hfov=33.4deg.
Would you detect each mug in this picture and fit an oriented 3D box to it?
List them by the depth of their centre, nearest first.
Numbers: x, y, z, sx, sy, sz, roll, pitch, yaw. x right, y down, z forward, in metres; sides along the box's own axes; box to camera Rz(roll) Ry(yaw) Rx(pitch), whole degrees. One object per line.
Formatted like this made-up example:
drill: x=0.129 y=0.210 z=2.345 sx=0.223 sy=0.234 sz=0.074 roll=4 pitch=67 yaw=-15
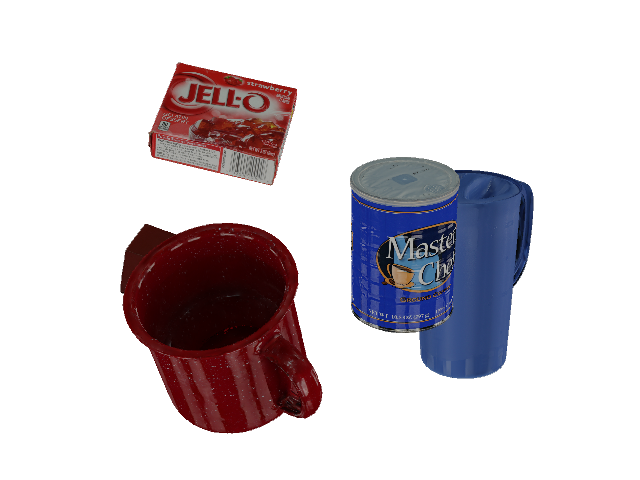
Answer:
mug: x=-0.043 y=0.056 z=0.577 sx=0.117 sy=0.081 sz=0.093 roll=29 pitch=58 yaw=32

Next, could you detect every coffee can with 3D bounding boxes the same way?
coffee can: x=0.080 y=0.003 z=1.029 sx=0.103 sy=0.140 sz=0.103 roll=-1 pitch=27 yaw=0

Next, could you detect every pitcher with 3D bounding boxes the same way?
pitcher: x=0.186 y=0.039 z=1.316 sx=0.149 sy=0.243 sz=0.145 roll=1 pitch=22 yaw=9

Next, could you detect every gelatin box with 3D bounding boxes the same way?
gelatin box: x=-0.067 y=-0.082 z=0.740 sx=0.089 sy=0.073 sz=0.030 roll=13 pitch=-40 yaw=0

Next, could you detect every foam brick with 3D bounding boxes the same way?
foam brick: x=-0.142 y=0.028 z=1.005 sx=0.078 sy=0.051 sz=0.053 roll=19 pitch=33 yaw=7
